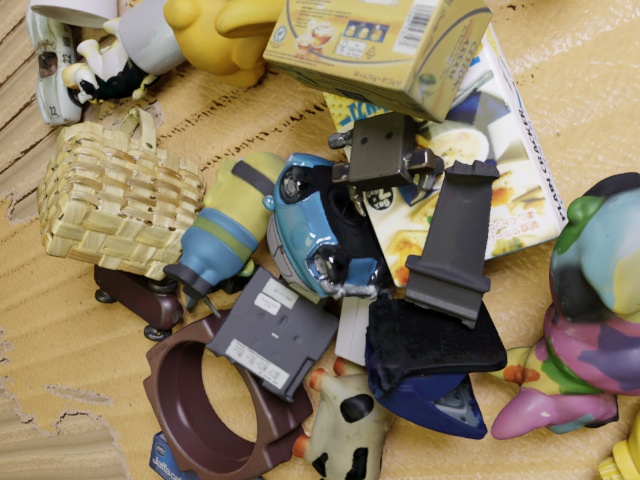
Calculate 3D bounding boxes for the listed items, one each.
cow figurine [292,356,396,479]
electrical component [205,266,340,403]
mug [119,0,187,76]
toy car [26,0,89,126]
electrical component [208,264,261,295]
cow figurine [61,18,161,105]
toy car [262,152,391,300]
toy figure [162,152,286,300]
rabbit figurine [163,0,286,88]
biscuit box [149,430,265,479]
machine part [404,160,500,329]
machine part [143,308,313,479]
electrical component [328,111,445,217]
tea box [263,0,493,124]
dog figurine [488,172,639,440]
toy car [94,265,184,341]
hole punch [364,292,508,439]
[{"bbox_3d":[0.037,0.242,0.602,0.127,0.085,0.194,24,110,34],"label":"cow figurine"},{"bbox_3d":[-0.044,0.094,0.598,0.115,0.134,0.058,36,164,-4],"label":"electrical component"},{"bbox_3d":[-0.175,-0.268,0.654,0.107,0.080,0.109,-14,65,26],"label":"mug"},{"bbox_3d":[-0.394,-0.272,0.801,0.074,0.056,0.201,0,99,33],"label":"toy car"},{"bbox_3d":[-0.116,0.039,0.653,0.063,0.094,0.021,29,117,25],"label":"electrical component"},{"bbox_3d":[-0.282,-0.224,0.734,0.167,0.068,0.098,-19,94,35],"label":"cow figurine"},{"bbox_3d":[-0.001,-0.002,0.554,0.103,0.109,0.162,-37,61,39],"label":"toy car"},{"bbox_3d":[-0.092,-0.017,0.596,0.089,0.082,0.180,19,64,30],"label":"toy figure"},{"bbox_3d":[-0.059,-0.236,0.550,0.173,0.162,0.121,6,90,14],"label":"rabbit figurine"},{"bbox_3d":[-0.149,0.334,0.750,0.203,0.059,0.062,25,112,28],"label":"biscuit box"},{"bbox_3d":[0.113,0.000,0.450,0.084,0.039,0.138,24,113,33],"label":"machine part"},{"bbox_3d":[-0.121,0.200,0.693,0.201,0.087,0.201,-32,80,35],"label":"machine part"},{"bbox_3d":[0.056,-0.067,0.473,0.102,0.045,0.078,-12,64,32],"label":"electrical component"},{"bbox_3d":[0.041,-0.169,0.447,0.170,0.068,0.098,31,98,42],"label":"tea box"},{"bbox_3d":[0.203,0.072,0.423,0.191,0.108,0.219,35,124,-19],"label":"dog figurine"},{"bbox_3d":[-0.268,0.071,0.781,0.202,0.053,0.089,22,113,37],"label":"toy car"},{"bbox_3d":[0.098,0.113,0.492,0.116,0.142,0.092,0,118,3],"label":"hole punch"}]
